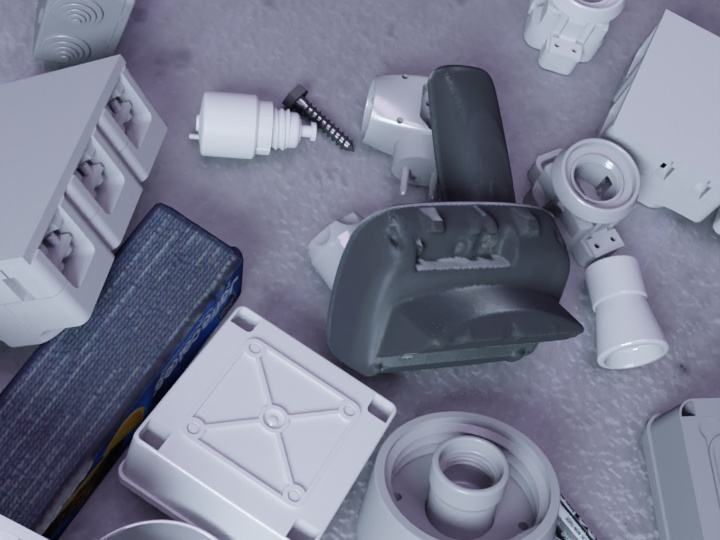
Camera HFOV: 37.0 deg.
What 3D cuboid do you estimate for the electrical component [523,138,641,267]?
[{"bbox_3d":[0.144,-0.048,0.690,0.058,0.057,0.078,-22,74,-19],"label":"electrical component"}]

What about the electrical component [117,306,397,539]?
[{"bbox_3d":[-0.053,0.093,0.577,0.109,0.056,0.108,33,49,3],"label":"electrical component"}]

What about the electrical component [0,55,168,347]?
[{"bbox_3d":[-0.172,-0.037,0.586,0.089,0.061,0.150,-8,47,24],"label":"electrical component"}]

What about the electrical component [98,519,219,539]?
[{"bbox_3d":[-0.103,0.180,0.540,0.099,0.064,0.099,4,67,-10],"label":"electrical component"}]

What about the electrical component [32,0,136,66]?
[{"bbox_3d":[-0.169,-0.181,0.659,0.048,0.100,0.099,7,66,-22],"label":"electrical component"}]

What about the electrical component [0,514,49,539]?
[{"bbox_3d":[-0.199,0.127,0.452,0.186,0.105,0.060,28,57,0],"label":"electrical component"}]

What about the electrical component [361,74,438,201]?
[{"bbox_3d":[0.040,-0.080,0.689,0.077,0.043,0.079,10,66,-7],"label":"electrical component"}]

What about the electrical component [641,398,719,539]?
[{"bbox_3d":[0.217,0.135,0.628,0.078,0.057,0.113,0,68,-12],"label":"electrical component"}]

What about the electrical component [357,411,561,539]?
[{"bbox_3d":[0.055,0.123,0.574,0.108,0.060,0.108,4,38,-4],"label":"electrical component"}]

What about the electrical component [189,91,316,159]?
[{"bbox_3d":[-0.067,-0.089,0.673,0.078,0.040,0.040,3,67,-10],"label":"electrical component"}]

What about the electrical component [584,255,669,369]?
[{"bbox_3d":[0.164,0.024,0.674,0.044,0.044,0.065,-2,63,-12],"label":"electrical component"}]

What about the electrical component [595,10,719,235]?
[{"bbox_3d":[0.258,-0.077,0.723,0.186,0.060,0.105,28,65,1],"label":"electrical component"}]

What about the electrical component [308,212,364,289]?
[{"bbox_3d":[0.000,0.000,0.648,0.043,0.043,0.062,-32,79,-22],"label":"electrical component"}]

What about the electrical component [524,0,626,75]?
[{"bbox_3d":[0.150,-0.185,0.748,0.058,0.057,0.078,16,66,-5],"label":"electrical component"}]
